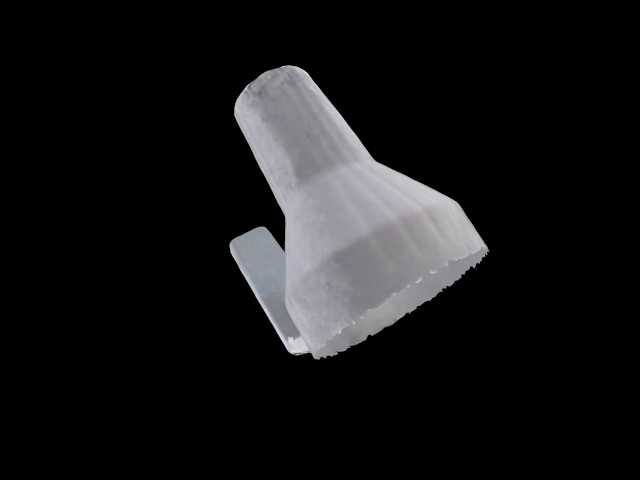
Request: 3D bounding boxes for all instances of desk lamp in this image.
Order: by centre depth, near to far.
[{"bbox_3d":[0.004,0.001,0.400,0.118,0.214,0.202,-27,58,-18],"label":"desk lamp"}]
